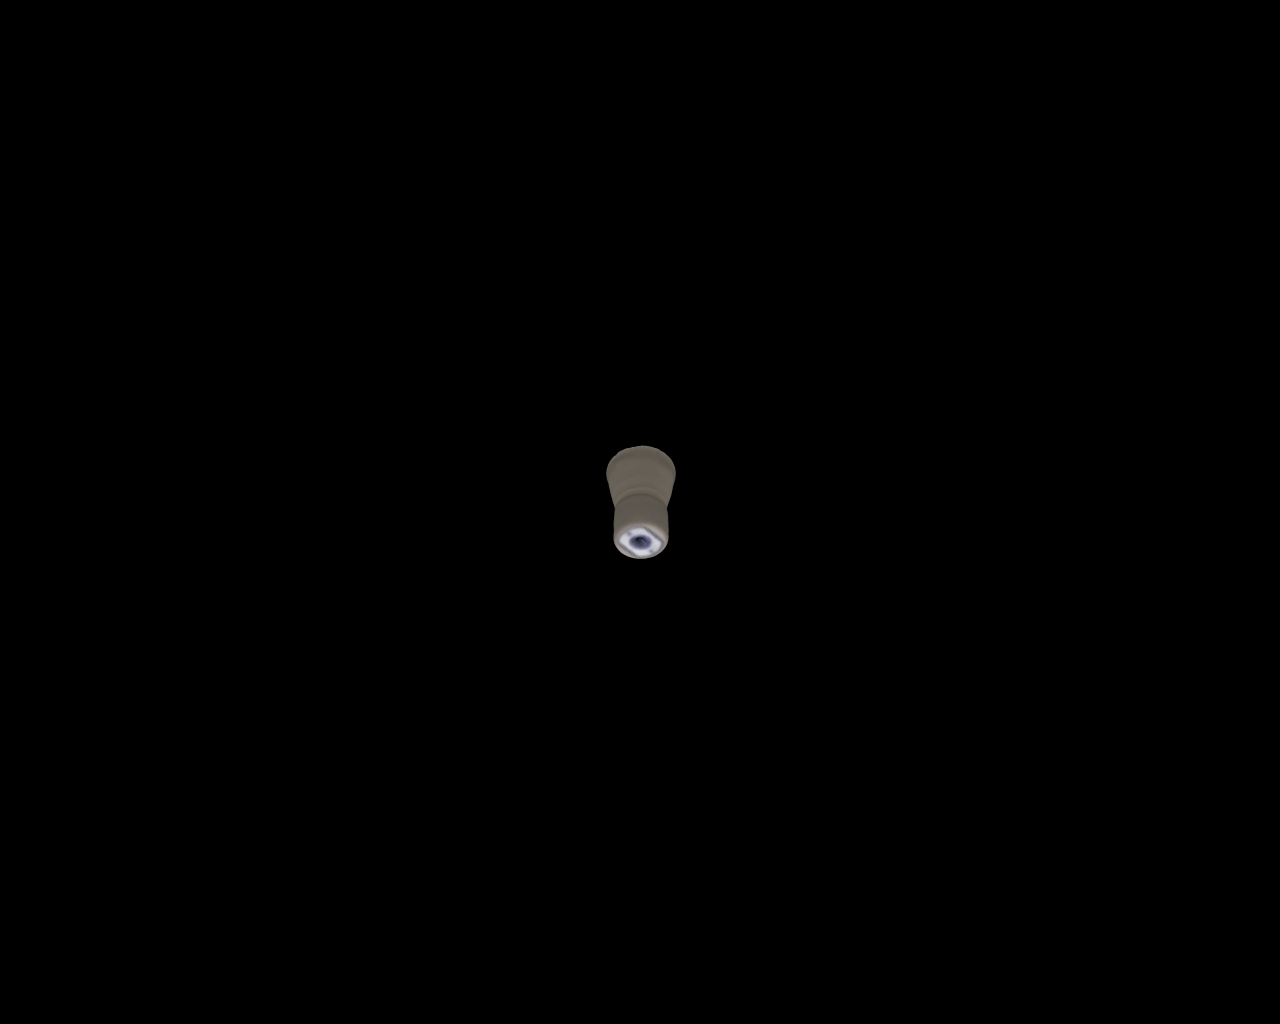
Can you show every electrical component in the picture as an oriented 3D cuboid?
[{"bbox_3d":[0.001,-0.003,0.650,0.044,0.065,0.044,0,-45,0],"label":"electrical component"}]
